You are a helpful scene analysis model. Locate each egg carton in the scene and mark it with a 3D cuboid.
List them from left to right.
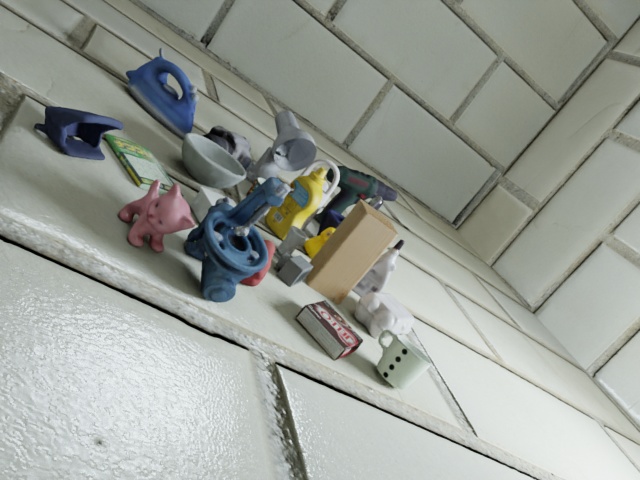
[{"bbox_3d":[0.145,0.171,1.282,0.107,0.069,0.151,46,17,26],"label":"egg carton"}]

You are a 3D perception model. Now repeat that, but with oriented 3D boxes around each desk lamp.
[{"bbox_3d":[-0.122,-0.248,1.601,0.118,0.213,0.202,25,20,-42],"label":"desk lamp"}]

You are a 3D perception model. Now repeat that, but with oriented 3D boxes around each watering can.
[{"bbox_3d":[-0.025,-0.133,1.527,0.101,0.194,0.172,34,16,-15],"label":"watering can"}]

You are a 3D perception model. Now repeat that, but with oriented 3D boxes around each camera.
[{"bbox_3d":[-0.260,-0.248,1.497,0.143,0.100,0.137,47,17,28],"label":"camera"}]

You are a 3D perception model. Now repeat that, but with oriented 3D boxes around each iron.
[{"bbox_3d":[-0.394,-0.392,1.527,0.258,0.141,0.119,44,16,19],"label":"iron"}]

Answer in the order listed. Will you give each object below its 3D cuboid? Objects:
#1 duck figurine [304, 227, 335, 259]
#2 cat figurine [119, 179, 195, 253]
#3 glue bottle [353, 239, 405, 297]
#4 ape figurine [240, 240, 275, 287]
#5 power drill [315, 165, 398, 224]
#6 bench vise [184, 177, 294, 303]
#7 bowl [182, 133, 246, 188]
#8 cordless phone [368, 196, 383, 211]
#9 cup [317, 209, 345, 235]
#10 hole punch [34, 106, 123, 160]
[{"bbox_3d":[0.013,0.005,1.426,0.078,0.086,0.104,34,16,-15],"label":"duck figurine"},{"bbox_3d":[-0.251,-0.046,0.906,0.067,0.117,0.127,22,22,-46],"label":"cat figurine"},{"bbox_3d":[0.149,0.067,1.393,0.078,0.173,0.037,38,15,0],"label":"glue bottle"},{"bbox_3d":[-0.116,0.036,1.027,0.076,0.092,0.077,24,21,-43],"label":"ape figurine"},{"bbox_3d":[0.093,-0.116,1.722,0.230,0.208,0.075,31,17,-27],"label":"power drill"},{"bbox_3d":[-0.140,-0.034,0.931,0.122,0.219,0.206,21,23,-48],"label":"bench vise"},{"bbox_3d":[-0.258,-0.171,1.331,0.168,0.074,0.167,36,15,-11],"label":"bowl"},{"bbox_3d":[0.112,-0.042,1.598,0.094,0.185,0.147,33,16,-18],"label":"cordless phone"},{"bbox_3d":[0.033,-0.023,1.536,0.092,0.095,0.118,38,15,-1],"label":"cup"},{"bbox_3d":[-0.424,-0.205,1.014,0.101,0.091,0.109,42,16,13],"label":"hole punch"}]
